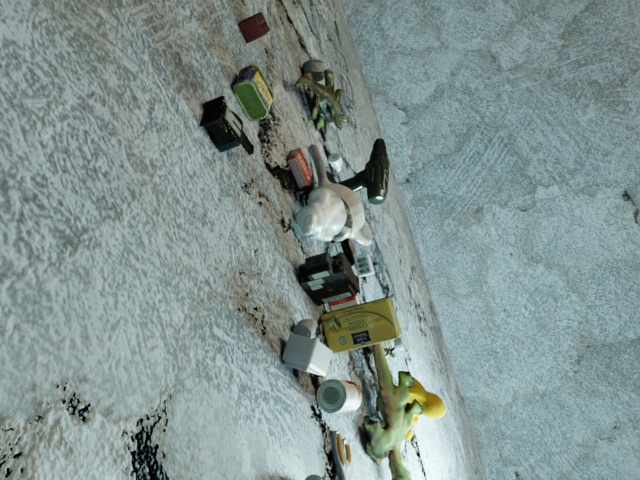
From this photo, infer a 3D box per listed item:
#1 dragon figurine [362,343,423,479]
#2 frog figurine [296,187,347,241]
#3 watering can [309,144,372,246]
[{"bbox_3d":[0.170,0.452,1.329,0.245,0.121,0.408,-33,-76,-64],"label":"dragon figurine"},{"bbox_3d":[0.004,-0.065,1.283,0.160,0.123,0.137,-28,-60,-84],"label":"frog figurine"},{"bbox_3d":[0.035,-0.123,1.474,0.348,0.103,0.226,56,-158,3],"label":"watering can"}]
